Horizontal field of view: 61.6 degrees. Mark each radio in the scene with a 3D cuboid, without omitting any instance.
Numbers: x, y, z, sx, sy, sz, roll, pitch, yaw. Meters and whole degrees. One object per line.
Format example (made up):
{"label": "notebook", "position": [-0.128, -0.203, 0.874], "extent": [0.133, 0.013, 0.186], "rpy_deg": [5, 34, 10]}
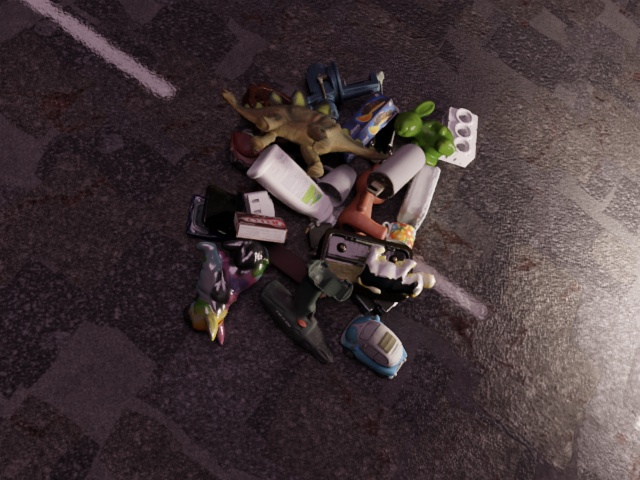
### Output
{"label": "radio", "position": [0.103, 0.060, 1.259], "extent": [0.230, 0.073, 0.131], "rpy_deg": [14, 67, -12]}

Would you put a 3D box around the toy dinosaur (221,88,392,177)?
{"label": "toy dinosaur", "position": [-0.015, -0.255, 1.275], "extent": [0.471, 0.105, 0.199], "rpy_deg": [23, 45, -21]}

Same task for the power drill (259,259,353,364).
{"label": "power drill", "position": [-0.013, 0.151, 1.189], "extent": [0.232, 0.207, 0.086], "rpy_deg": [42, 45, 3]}

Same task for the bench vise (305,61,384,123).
{"label": "bench vise", "position": [0.062, -0.401, 1.456], "extent": [0.241, 0.128, 0.224], "rpy_deg": [-14, 53, -1]}

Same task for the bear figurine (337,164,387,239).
{"label": "bear figurine", "position": [0.127, -0.086, 1.367], "extent": [0.132, 0.120, 0.196], "rpy_deg": [36, 59, -4]}

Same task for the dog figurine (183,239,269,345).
{"label": "dog figurine", "position": [-0.206, 0.117, 1.191], "extent": [0.192, 0.108, 0.219], "rpy_deg": [-3, 74, 3]}

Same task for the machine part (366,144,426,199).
{"label": "machine part", "position": [0.190, -0.170, 1.324], "extent": [0.079, 0.079, 0.243], "rpy_deg": [44, 49, 4]}

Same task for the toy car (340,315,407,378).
{"label": "toy car", "position": [0.133, 0.244, 1.245], "extent": [0.162, 0.103, 0.109], "rpy_deg": [41, 65, 4]}

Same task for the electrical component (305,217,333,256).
{"label": "electrical component", "position": [-0.002, -0.005, 1.315], "extent": [0.078, 0.045, 0.102], "rpy_deg": [-4, 106, -12]}

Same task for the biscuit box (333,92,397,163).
{"label": "biscuit box", "position": [0.112, -0.299, 1.431], "extent": [0.202, 0.059, 0.063], "rpy_deg": [-48, 55, -7]}

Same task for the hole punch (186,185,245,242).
{"label": "hole punch", "position": [-0.249, -0.056, 1.272], "extent": [0.115, 0.092, 0.142], "rpy_deg": [26, 56, -41]}

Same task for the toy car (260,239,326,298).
{"label": "toy car", "position": [-0.062, 0.066, 1.286], "extent": [0.202, 0.053, 0.089], "rpy_deg": [36, 83, 0]}

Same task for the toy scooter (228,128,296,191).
{"label": "toy scooter", "position": [-0.158, -0.192, 1.350], "extent": [0.184, 0.075, 0.135], "rpy_deg": [30, 65, -8]}

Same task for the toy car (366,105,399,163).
{"label": "toy car", "position": [0.174, -0.297, 1.494], "extent": [0.073, 0.056, 0.202], "rpy_deg": [23, 66, -14]}

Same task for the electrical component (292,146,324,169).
{"label": "electrical component", "position": [-0.020, -0.241, 1.421], "extent": [0.075, 0.047, 0.119], "rpy_deg": [35, 66, -1]}

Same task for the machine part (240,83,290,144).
{"label": "machine part", "position": [-0.122, -0.325, 1.384], "extent": [0.179, 0.056, 0.179], "rpy_deg": [24, 40, -22]}

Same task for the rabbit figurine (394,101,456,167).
{"label": "rabbit figurine", "position": [0.281, -0.305, 1.471], "extent": [0.170, 0.121, 0.159], "rpy_deg": [25, 62, -25]}

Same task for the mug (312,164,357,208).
{"label": "mug", "position": [0.038, -0.152, 1.390], "extent": [0.110, 0.080, 0.107], "rpy_deg": [37, 53, 7]}

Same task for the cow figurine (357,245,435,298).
{"label": "cow figurine", "position": [0.170, 0.087, 1.191], "extent": [0.167, 0.068, 0.098], "rpy_deg": [24, 71, -2]}

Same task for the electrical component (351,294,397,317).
{"label": "electrical component", "position": [0.143, 0.120, 1.320], "extent": [0.134, 0.058, 0.115], "rpy_deg": [-38, 81, -25]}
